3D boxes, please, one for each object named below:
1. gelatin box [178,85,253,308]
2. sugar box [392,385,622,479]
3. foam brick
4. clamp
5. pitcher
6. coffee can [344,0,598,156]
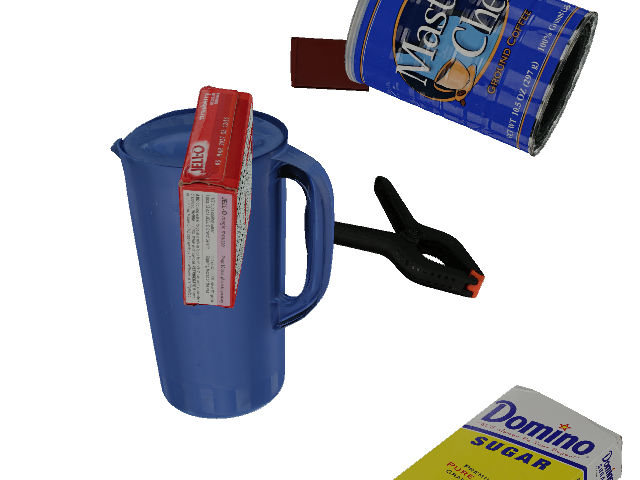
[{"bbox_3d":[-0.053,-0.021,0.544,0.030,0.073,0.089,5,-44,0],"label":"gelatin box"},{"bbox_3d":[0.112,0.170,0.715,0.176,0.048,0.093,-33,39,-30],"label":"sugar box"},{"bbox_3d":[0.009,-0.181,1.093,0.078,0.051,0.053,2,11,-6],"label":"foam brick"},{"bbox_3d":[0.094,0.005,1.257,0.210,0.036,0.164,38,42,26],"label":"clamp"},{"bbox_3d":[-0.078,0.022,0.873,0.144,0.243,0.149,-13,28,-20],"label":"pitcher"},{"bbox_3d":[0.101,-0.131,0.725,0.140,0.103,0.102,25,7,16],"label":"coffee can"}]
